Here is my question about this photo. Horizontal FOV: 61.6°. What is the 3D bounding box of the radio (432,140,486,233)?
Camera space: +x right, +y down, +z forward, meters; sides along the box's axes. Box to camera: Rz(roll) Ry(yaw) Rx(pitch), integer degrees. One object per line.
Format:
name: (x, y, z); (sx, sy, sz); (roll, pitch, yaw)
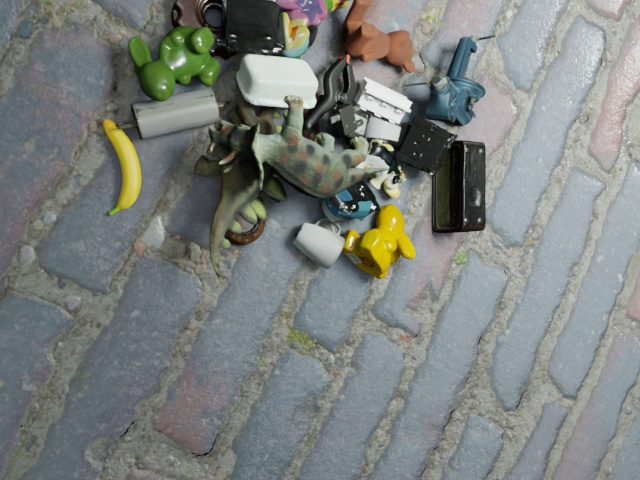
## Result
radio: (0.344, -0.130, 1.333); (0.073, 0.131, 0.229); (-3, 94, -22)

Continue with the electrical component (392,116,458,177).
electrical component: (0.245, -0.230, 1.296); (0.134, 0.058, 0.114); (30, 107, 20)

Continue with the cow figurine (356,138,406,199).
cow figurine: (0.154, -0.171, 1.276); (0.098, 0.068, 0.167); (-42, 127, 19)

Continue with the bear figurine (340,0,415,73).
bear figurine: (0.150, -0.466, 1.245); (0.196, 0.132, 0.120); (3, 70, -21)

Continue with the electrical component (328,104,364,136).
electrical component: (0.056, -0.255, 1.153); (0.094, 0.021, 0.063); (-33, 120, -34)

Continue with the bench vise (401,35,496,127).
bench vise: (0.330, -0.390, 1.301); (0.223, 0.129, 0.240); (20, 87, -45)

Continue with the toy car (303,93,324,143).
toy car: (-0.027, -0.247, 1.239); (0.089, 0.053, 0.202); (-1, 91, -23)

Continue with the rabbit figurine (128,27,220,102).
rabbit figurine: (-0.308, -0.354, 1.076); (0.159, 0.121, 0.170); (25, 58, 9)

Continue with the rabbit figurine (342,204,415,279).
rabbit figurine: (0.157, -0.004, 1.287); (0.162, 0.122, 0.173); (39, 61, -20)

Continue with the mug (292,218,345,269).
mug: (-0.003, -0.004, 1.246); (0.107, 0.081, 0.109); (29, 75, -13)

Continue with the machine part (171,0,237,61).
machine part: (-0.226, -0.479, 1.153); (0.179, 0.056, 0.179); (-1, 93, -19)

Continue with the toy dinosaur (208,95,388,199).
toy dinosaur: (-0.022, -0.154, 1.096); (0.404, 0.131, 0.192); (23, 79, -27)

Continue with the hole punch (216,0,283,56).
hole punch: (-0.149, -0.451, 1.116); (0.142, 0.092, 0.115); (-3, 125, -21)

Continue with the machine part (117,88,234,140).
machine part: (-0.302, -0.265, 1.125); (0.243, 0.079, 0.079); (-19, 99, -18)

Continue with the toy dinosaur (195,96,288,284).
toy dinosaur: (-0.154, -0.143, 1.135); (0.198, 0.105, 0.471); (31, 69, -15)

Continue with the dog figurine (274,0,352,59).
dog figurine: (-0.010, -0.507, 1.205); (0.219, 0.108, 0.191); (-16, 97, -21)

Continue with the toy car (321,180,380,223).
toy car: (0.058, -0.084, 1.242); (0.109, 0.103, 0.161); (54, 33, 11)

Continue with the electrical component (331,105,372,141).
electrical component: (0.058, -0.262, 1.200); (0.119, 0.048, 0.074); (7, 93, -41)
